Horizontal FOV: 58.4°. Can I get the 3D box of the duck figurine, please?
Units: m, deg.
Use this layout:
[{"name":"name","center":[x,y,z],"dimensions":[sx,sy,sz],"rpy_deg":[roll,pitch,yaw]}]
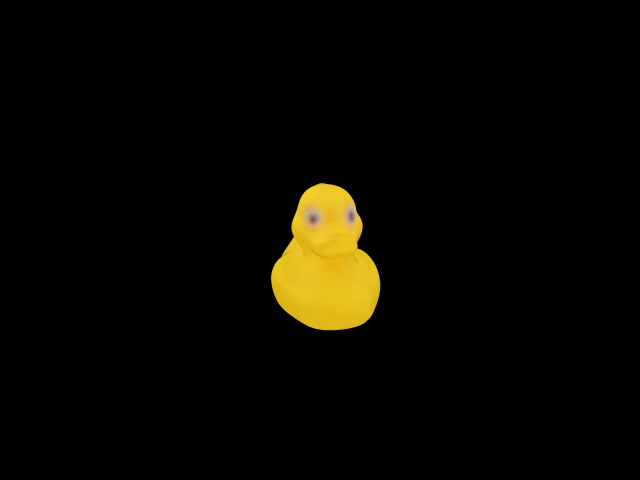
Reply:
[{"name":"duck figurine","center":[0.004,0.001,0.400],"dimensions":[0.077,0.086,0.104],"rpy_deg":[-5,24,-10]}]
